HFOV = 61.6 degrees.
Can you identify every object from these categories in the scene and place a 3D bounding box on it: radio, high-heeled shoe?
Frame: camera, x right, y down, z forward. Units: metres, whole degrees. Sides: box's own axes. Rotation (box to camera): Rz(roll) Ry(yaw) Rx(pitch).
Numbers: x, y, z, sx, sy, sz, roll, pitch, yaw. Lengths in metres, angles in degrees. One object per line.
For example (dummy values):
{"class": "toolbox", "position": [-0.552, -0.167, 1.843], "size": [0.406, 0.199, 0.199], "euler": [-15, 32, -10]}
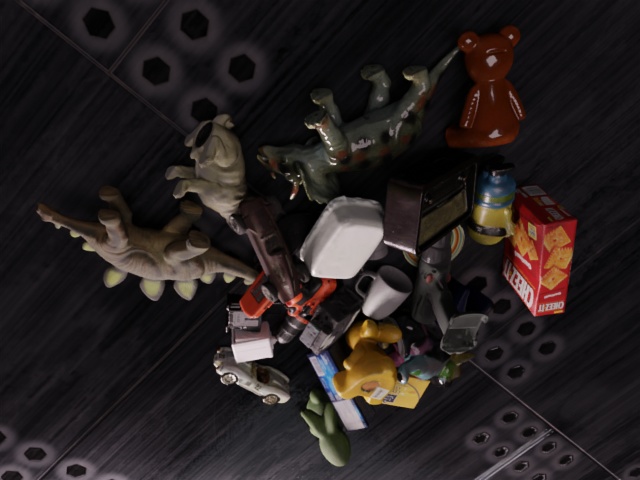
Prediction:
{"class": "radio", "position": [0.204, -0.076, 0.966], "size": [0.229, 0.073, 0.131], "euler": [-31, 130, -45]}
{"class": "high-heeled shoe", "position": [-0.002, -0.003, 1.067], "size": [0.249, 0.086, 0.145], "euler": [-26, 155, 26]}

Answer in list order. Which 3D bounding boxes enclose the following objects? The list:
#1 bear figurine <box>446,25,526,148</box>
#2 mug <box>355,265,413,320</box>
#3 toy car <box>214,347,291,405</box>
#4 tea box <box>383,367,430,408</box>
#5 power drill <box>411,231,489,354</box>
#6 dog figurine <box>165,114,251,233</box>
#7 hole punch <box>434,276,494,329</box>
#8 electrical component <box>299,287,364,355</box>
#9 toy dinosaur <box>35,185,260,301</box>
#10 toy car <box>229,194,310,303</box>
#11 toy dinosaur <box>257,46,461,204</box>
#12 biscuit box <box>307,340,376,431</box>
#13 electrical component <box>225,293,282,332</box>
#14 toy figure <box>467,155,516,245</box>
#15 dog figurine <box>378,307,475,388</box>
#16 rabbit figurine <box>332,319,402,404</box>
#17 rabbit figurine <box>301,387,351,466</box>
{"class": "bear figurine", "position": [0.284, -0.262, 0.938], "size": [0.120, 0.132, 0.195], "euler": [-14, 102, -7]}
{"class": "mug", "position": [0.124, 0.114, 1.134], "size": [0.109, 0.081, 0.107], "euler": [20, 122, -14]}
{"class": "toy car", "position": [-0.149, 0.301, 1.195], "size": [0.201, 0.074, 0.056], "euler": [35, 112, -26]}
{"class": "tea box", "position": [0.160, 0.330, 1.268], "size": [0.169, 0.068, 0.098], "euler": [13, 116, -17]}
{"class": "power drill", "position": [0.242, 0.100, 1.045], "size": [0.086, 0.207, 0.231], "euler": [-3, 126, -19]}
{"class": "dog figurine", "position": [-0.151, -0.111, 0.957], "size": [0.190, 0.121, 0.172], "euler": [27, 116, -37]}
{"class": "hole punch", "position": [0.287, 0.140, 1.149], "size": [0.092, 0.142, 0.115], "euler": [34, 95, -27]}
{"class": "electrical component", "position": [0.019, 0.171, 1.112], "size": [0.058, 0.134, 0.114], "euler": [40, 125, 20]}
{"class": "toy dinosaur", "position": [-0.272, 0.024, 0.986], "size": [0.471, 0.105, 0.198], "euler": [18, 134, -20]}
{"class": "toy car", "position": [-0.083, 0.017, 0.943], "size": [0.089, 0.053, 0.202], "euler": [-30, 105, -28]}
{"class": "toy dinosaur", "position": [0.090, -0.188, 0.938], "size": [0.405, 0.131, 0.191], "euler": [-21, 133, -2]}
{"class": "biscuit box", "position": [0.049, 0.320, 1.196], "size": [0.059, 0.063, 0.202], "euler": [-24, 96, 28]}
{"class": "electrical component", "position": [-0.139, 0.153, 1.128], "size": [0.119, 0.048, 0.074], "euler": [5, 119, -11]}
{"class": "toy figure", "position": [0.338, -0.074, 1.061], "size": [0.089, 0.082, 0.179], "euler": [-4, 127, 9]}
{"class": "dog figurine", "position": [0.242, 0.243, 1.210], "size": [0.219, 0.108, 0.191], "euler": [0, 88, -30]}
{"class": "rabbit figurine", "position": [0.095, 0.234, 1.138], "size": [0.122, 0.173, 0.162], "euler": [14, 123, -18]}
{"class": "rabbit figurine", "position": [0.032, 0.428, 1.243], "size": [0.121, 0.170, 0.158], "euler": [-25, 121, 4]}
